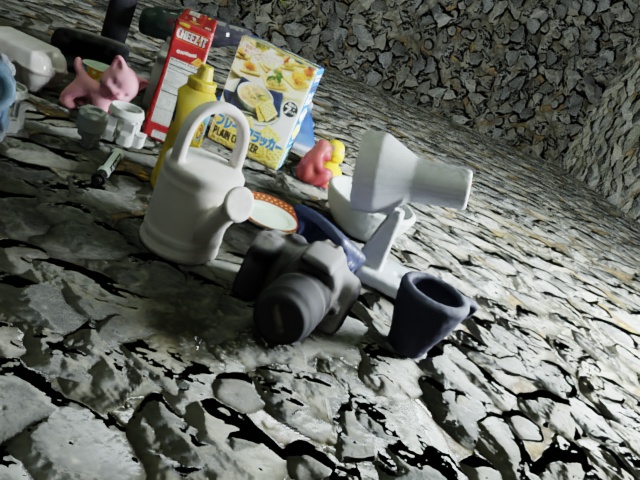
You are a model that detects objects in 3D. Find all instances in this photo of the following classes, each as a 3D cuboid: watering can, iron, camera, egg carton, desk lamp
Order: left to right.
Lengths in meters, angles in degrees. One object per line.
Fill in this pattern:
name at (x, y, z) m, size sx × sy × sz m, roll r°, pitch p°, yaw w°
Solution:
egg carton at (-0.524, -0.318, 0.997) m, size 0.150 × 0.069 × 0.107 m, roll 23°, pitch 22°, yaw -5°
watering can at (-0.137, -0.071, 0.692) m, size 0.172 × 0.194 × 0.101 m, roll 34°, pitch 24°, yaw 20°
iron at (-0.104, -0.310, 1.320) m, size 0.258 × 0.141 × 0.118 m, roll 24°, pitch 22°, yaw -4°
camera at (-0.033, 0.050, 0.657) m, size 0.143 × 0.101 × 0.137 m, roll 29°, pitch 23°, yaw 9°
desk lamp at (0.120, -0.035, 0.855) m, size 0.203 × 0.213 × 0.118 m, roll 27°, pitch 22°, yaw 5°

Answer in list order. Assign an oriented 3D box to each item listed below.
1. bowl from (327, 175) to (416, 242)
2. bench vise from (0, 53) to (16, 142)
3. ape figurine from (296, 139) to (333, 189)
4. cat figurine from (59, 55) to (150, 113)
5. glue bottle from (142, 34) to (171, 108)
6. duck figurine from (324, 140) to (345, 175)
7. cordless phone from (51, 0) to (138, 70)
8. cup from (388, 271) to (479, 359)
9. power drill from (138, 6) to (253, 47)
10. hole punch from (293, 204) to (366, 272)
bowl at (0.080, -0.044, 1.015) m, size 0.167 × 0.074 × 0.167 m, roll 21°, pitch 23°, yaw -9°
bench vise at (-0.421, -0.211, 0.673) m, size 0.122 × 0.219 × 0.207 m, roll 11°, pitch 26°, yaw -30°
ape figurine at (-0.004, -0.159, 1.158) m, size 0.076 × 0.092 × 0.077 m, roll 13°, pitch 25°, yaw -26°
cat figurine at (-0.368, -0.269, 0.987) m, size 0.128 × 0.117 × 0.067 m, roll 22°, pitch 22°, yaw -7°
glue bottle at (-0.313, -0.350, 1.151) m, size 0.037 × 0.173 × 0.078 m, roll 20°, pitch 23°, yaw -11°
duck figurine at (0.022, -0.175, 1.228) m, size 0.078 × 0.086 × 0.104 m, roll 16°, pitch 24°, yaw -21°
cordless phone at (-0.457, -0.435, 1.171) m, size 0.148 × 0.185 × 0.094 m, roll 5°, pitch 29°, yaw -39°
cup at (0.137, 0.102, 0.727) m, size 0.118 × 0.095 × 0.091 m, roll 13°, pitch 25°, yaw -27°
power drill at (-0.280, -0.389, 1.223) m, size 0.230 × 0.208 × 0.075 m, roll 15°, pitch 24°, yaw -24°
hole punch at (0.007, 0.003, 0.815) m, size 0.108 × 0.091 × 0.101 m, roll 38°, pitch 26°, yaw 29°
